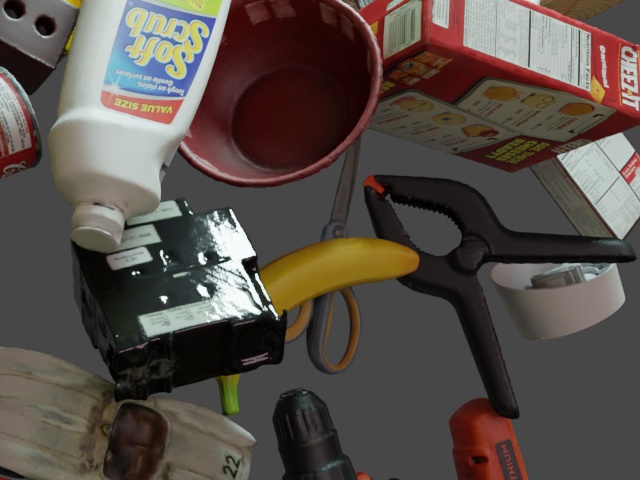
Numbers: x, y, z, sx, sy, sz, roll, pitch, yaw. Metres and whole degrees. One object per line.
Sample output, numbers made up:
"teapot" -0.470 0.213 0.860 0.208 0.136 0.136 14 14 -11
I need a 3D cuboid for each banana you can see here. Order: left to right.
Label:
"banana" -0.014 0.042 0.761 0.197 0.037 0.069 -36 97 -27

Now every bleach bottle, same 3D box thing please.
"bleach bottle" -0.114 -0.104 0.692 0.102 0.068 0.250 28 54 -33

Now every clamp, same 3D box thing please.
"clamp" 0.126 0.010 0.823 0.164 0.036 0.210 -44 76 -9

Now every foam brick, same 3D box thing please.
"foam brick" -0.208 -0.142 0.704 0.078 0.051 0.053 28 64 -23

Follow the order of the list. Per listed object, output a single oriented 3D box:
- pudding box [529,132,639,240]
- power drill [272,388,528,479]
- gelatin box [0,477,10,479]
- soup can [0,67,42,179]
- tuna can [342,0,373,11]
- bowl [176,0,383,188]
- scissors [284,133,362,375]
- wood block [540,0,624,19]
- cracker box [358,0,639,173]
"pudding box" 0.250 -0.059 0.969 0.113 0.039 0.089 51 59 -8
"power drill" 0.062 0.178 0.782 0.187 0.057 0.184 -15 89 -31
"gelatin box" -0.179 0.196 0.645 0.073 0.030 0.089 24 66 -24
"soup can" -0.233 -0.060 0.657 0.102 0.069 0.068 -26 92 -33
"tuna can" 0.057 -0.198 0.890 0.086 0.034 0.086 9 73 -29
"bowl" -0.030 -0.101 0.771 0.162 0.055 0.162 -5 67 11
"scissors" -0.005 0.001 0.811 0.096 0.016 0.202 7 73 -30
"wood block" 0.227 -0.319 0.992 0.090 0.091 0.206 -7 81 -32
"cracker box" 0.123 -0.127 0.834 0.213 0.164 0.072 13 73 -28
